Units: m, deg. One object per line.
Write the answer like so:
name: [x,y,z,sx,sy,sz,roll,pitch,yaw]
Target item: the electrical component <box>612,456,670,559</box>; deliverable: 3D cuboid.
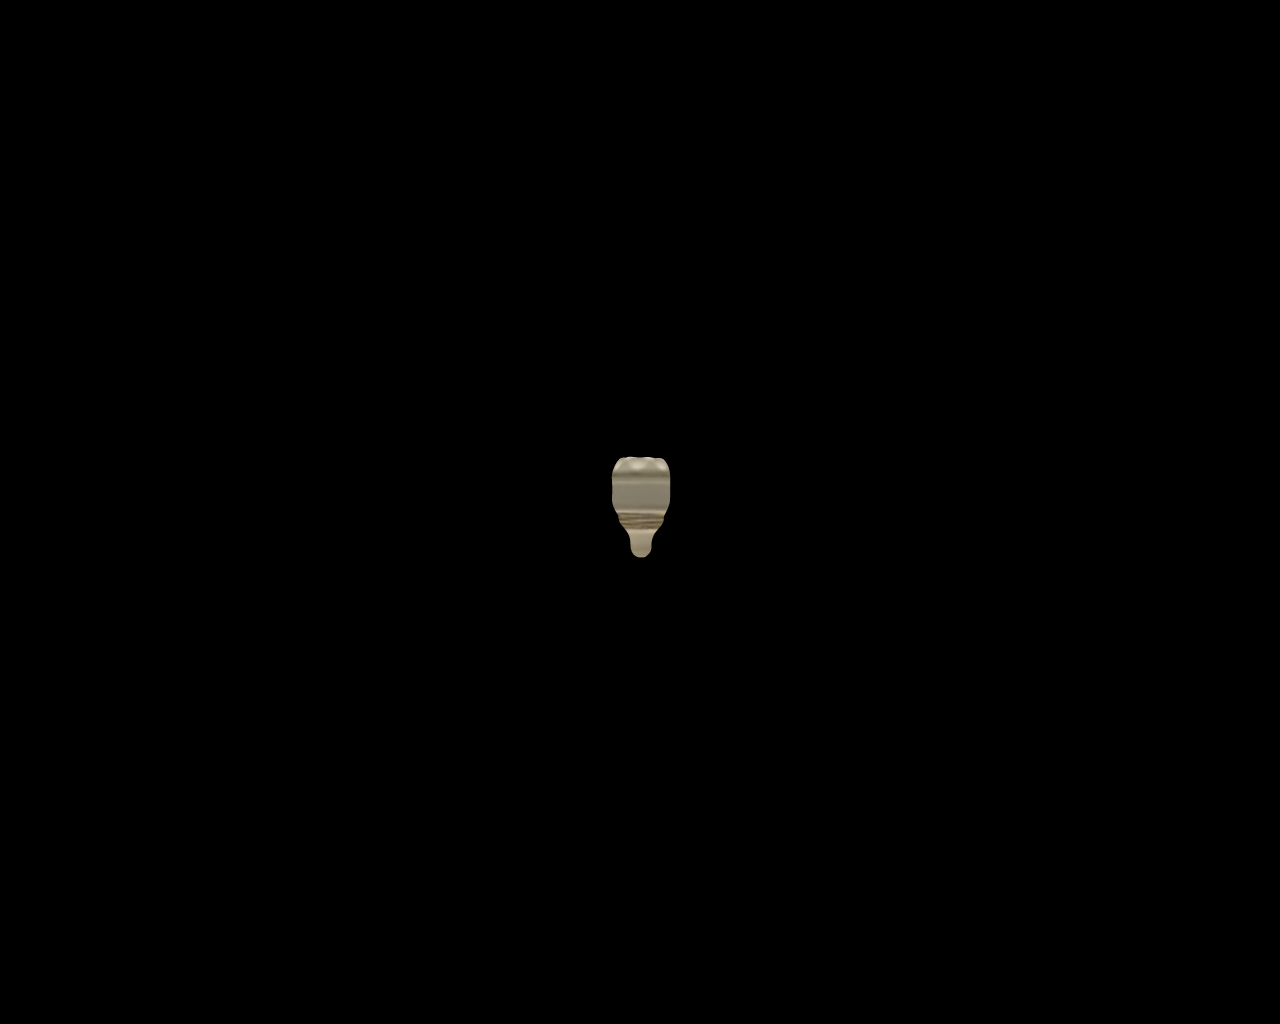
electrical component: [0.001,-0.003,0.650,0.035,0.061,0.035,0,0,0]
